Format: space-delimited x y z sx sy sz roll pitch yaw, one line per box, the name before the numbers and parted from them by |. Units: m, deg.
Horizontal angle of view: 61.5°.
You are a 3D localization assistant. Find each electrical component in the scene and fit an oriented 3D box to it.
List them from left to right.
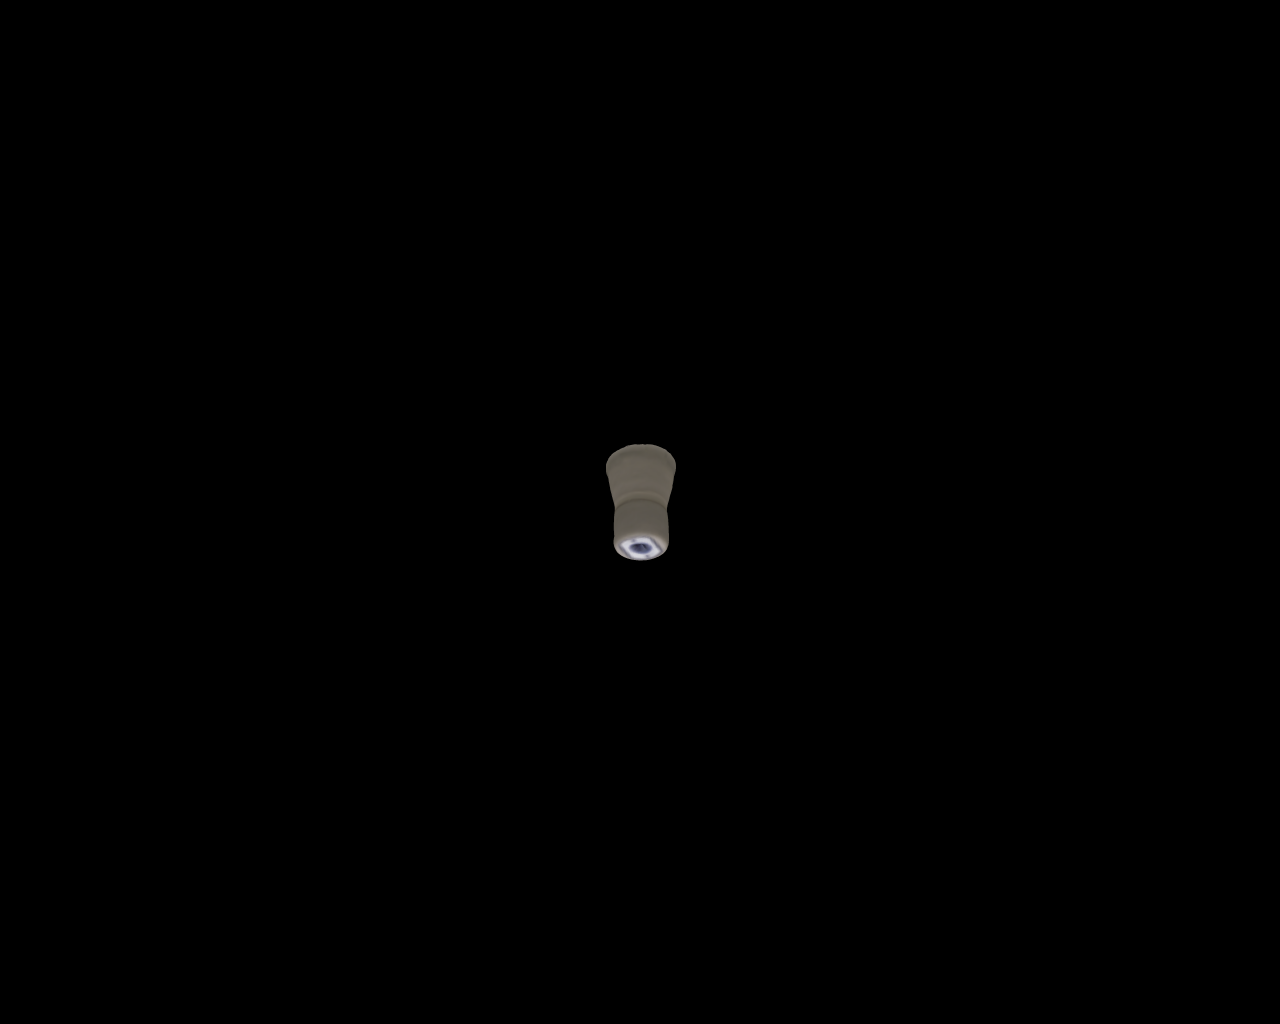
electrical component | 0.001 -0.003 0.650 0.044 0.065 0.044 0 -34 0
